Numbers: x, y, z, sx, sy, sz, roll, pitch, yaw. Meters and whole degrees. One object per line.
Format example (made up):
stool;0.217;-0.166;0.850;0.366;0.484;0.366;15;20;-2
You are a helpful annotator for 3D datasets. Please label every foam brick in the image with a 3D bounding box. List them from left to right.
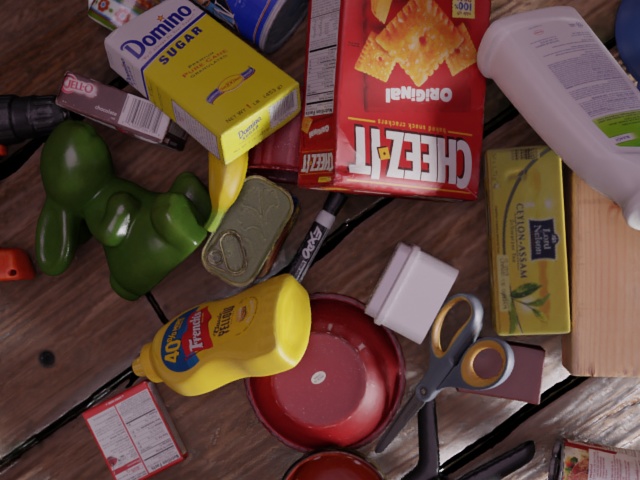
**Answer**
foam brick;0.170;0.122;1.011;0.078;0.051;0.053;9;90;6

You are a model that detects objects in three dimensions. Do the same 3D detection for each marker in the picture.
marker;-0.007;0.001;1.048;0.020;0.020;0.121;29;93;6

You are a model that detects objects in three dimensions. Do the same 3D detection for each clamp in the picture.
clamp;0.111;0.229;1.025;0.120;0.039;0.171;37;93;15

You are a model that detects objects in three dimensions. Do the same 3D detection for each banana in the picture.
banana;-0.099;-0.106;1.000;0.070;0.037;0.198;-30;53;29

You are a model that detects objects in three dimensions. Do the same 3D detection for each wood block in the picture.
wood block;0.273;0.019;0.981;0.091;0.090;0.206;1;90;7

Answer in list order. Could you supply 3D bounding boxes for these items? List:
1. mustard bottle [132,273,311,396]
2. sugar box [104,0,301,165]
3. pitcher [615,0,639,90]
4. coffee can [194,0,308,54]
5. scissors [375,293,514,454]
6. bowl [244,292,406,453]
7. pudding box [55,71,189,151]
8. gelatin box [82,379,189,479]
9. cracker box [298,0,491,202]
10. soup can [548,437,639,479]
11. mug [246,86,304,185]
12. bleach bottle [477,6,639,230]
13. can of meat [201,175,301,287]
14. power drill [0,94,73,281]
mustard bottle;-0.102;0.099;1.018;0.192;0.096;0.058;-20;132;28
sugar box;-0.108;-0.151;0.968;0.093;0.048;0.176;-37;61;-23
pitcher;0.337;-0.179;0.898;0.145;0.243;0.149;-15;95;4
coffee can;-0.078;-0.259;1.015;0.140;0.102;0.103;36;93;6
scissors;0.115;0.144;0.982;0.096;0.016;0.202;36;119;34
bowl;0.002;0.132;1.029;0.162;0.055;0.162;0;89;6
pudding box;-0.187;-0.124;1.034;0.113;0.090;0.039;22;92;6
gelatin box;-0.183;0.194;1.062;0.073;0.030;0.089;-28;87;4
cracker box;0.071;-0.147;0.976;0.163;0.072;0.214;4;89;-30
soup can;0.268;0.226;0.991;0.102;0.068;0.068;9;91;6
mug;-0.016;-0.098;1.014;0.117;0.093;0.081;6;85;11
bleach bottle;0.236;-0.093;0.905;0.102;0.068;0.251;-15;56;-18
can of meat;-0.062;-0.008;1.021;0.057;0.084;0.102;30;93;6
power drill;-0.331;-0.051;1.068;0.184;0.057;0.187;-5;86;10
